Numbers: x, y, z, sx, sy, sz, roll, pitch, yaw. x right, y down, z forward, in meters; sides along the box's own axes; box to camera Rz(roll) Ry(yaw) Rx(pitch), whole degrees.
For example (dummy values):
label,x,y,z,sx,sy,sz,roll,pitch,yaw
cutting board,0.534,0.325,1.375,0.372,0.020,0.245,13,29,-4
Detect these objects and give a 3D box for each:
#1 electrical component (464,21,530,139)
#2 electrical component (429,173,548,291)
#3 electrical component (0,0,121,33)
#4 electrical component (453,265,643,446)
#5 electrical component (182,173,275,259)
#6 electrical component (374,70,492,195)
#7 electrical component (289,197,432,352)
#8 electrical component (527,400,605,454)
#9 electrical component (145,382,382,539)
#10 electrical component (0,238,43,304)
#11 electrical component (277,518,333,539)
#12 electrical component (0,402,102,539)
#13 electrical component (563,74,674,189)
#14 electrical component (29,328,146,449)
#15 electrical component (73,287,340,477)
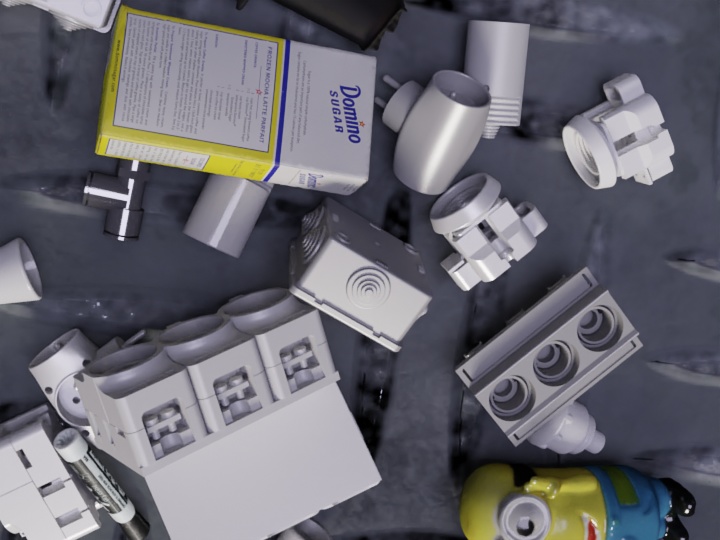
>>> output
label,x,y,z,sx,sy,sz,roll,pitch,yaw
electrical component,0.094,-0.134,0.761,0.043,0.043,0.081,2,103,-11
electrical component,0.087,-0.032,0.778,0.078,0.058,0.057,-39,110,1
electrical component,-0.190,-0.209,0.689,0.100,0.048,0.099,20,99,-14
electrical component,0.137,0.061,0.806,0.121,0.063,0.078,-39,107,1
electrical component,-0.086,-0.053,0.747,0.043,0.043,0.081,26,86,-15
electrical component,0.043,-0.106,0.753,0.079,0.043,0.077,39,130,17
electrical component,0.000,0.000,0.749,0.100,0.099,0.048,30,108,-15
electrical component,0.163,0.123,0.836,0.062,0.048,0.048,29,97,-23
electrical component,-0.070,0.145,0.780,0.150,0.061,0.089,-25,79,-3
electrical component,-0.251,0.007,0.732,0.055,0.045,0.045,-18,106,-5
electrical component,-0.055,0.225,0.823,0.044,0.044,0.065,32,101,-16
electrical component,-0.230,0.151,0.767,0.056,0.050,0.089,-25,106,-4
electrical component,0.185,-0.094,0.780,0.057,0.058,0.078,-28,107,-6
electrical component,-0.178,0.074,0.761,0.079,0.044,0.077,-36,107,0
electrical component,-0.104,0.068,0.724,0.150,0.089,0.061,-24,107,-29
